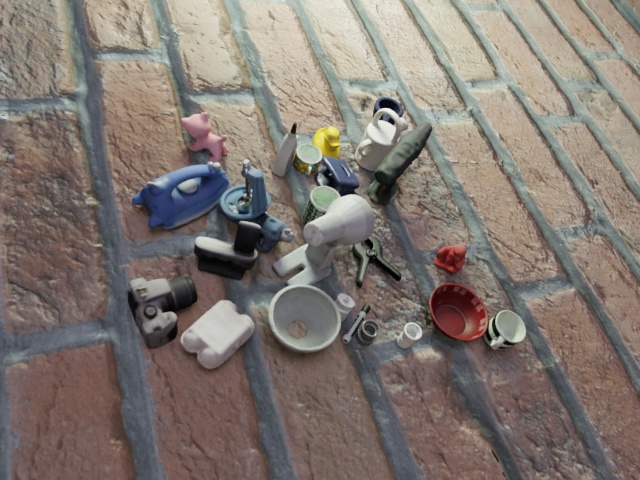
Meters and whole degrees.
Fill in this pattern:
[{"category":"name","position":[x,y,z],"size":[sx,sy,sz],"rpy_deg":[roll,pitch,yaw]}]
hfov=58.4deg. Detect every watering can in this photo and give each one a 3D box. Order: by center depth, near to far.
[{"category":"watering can","position":[0.179,-0.299,1.637],"size":[0.101,0.194,0.173],"rpy_deg":[31,52,4]}]

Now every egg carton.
[{"category":"egg carton","position":[-0.218,0.203,1.230],"size":[0.107,0.069,0.150],"rpy_deg":[38,53,10]}]

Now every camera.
[{"category":"camera","position":[-0.328,0.134,1.221],"size":[0.137,0.100,0.143],"rpy_deg":[-17,63,-28]}]

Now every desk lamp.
[{"category":"desk lamp","position":[0.012,0.005,1.356],"size":[0.204,0.213,0.117],"rpy_deg":[-31,70,-33]}]

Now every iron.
[{"category":"iron","position":[-0.315,-0.133,1.386],"size":[0.259,0.141,0.118],"rpy_deg":[-29,69,-32]}]

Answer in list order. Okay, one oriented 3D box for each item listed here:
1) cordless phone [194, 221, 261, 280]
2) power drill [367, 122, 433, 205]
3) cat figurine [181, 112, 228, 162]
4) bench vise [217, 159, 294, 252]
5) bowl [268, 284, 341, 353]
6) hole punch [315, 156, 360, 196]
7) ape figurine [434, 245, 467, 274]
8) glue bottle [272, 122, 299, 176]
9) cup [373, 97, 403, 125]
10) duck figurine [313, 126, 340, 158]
[{"category":"cordless phone","position":[-0.207,0.000,1.302],"size":[0.148,0.185,0.094],"rpy_deg":[11,54,-11]},{"category":"power drill","position":[0.211,-0.201,1.571],"size":[0.075,0.208,0.230],"rpy_deg":[36,53,8]},{"category":"cat figurine","position":[-0.301,-0.282,1.509],"size":[0.128,0.117,0.067],"rpy_deg":[27,52,1]},{"category":"bench vise","position":[-0.141,-0.088,1.364],"size":[0.207,0.219,0.121],"rpy_deg":[23,52,-2]},{"category":"bowl","position":[-0.041,0.189,1.297],"size":[0.168,0.074,0.167],"rpy_deg":[9,54,-13]},{"category":"hole punch","position":[0.053,-0.179,1.575],"size":[0.101,0.091,0.108],"rpy_deg":[-18,64,-28]},{"category":"ape figurine","position":[0.357,0.044,1.523],"size":[0.076,0.092,0.077],"rpy_deg":[-12,61,-25]},{"category":"glue bottle","position":[-0.084,-0.250,1.526],"size":[0.037,0.173,0.078],"rpy_deg":[27,52,2]},{"category":"cup","position":[0.196,-0.366,1.752],"size":[0.092,0.095,0.118],"rpy_deg":[20,52,-4]},{"category":"duck figurine","position":[0.027,-0.290,1.647],"size":[0.078,0.086,0.104],"rpy_deg":[-13,61,-26]}]
